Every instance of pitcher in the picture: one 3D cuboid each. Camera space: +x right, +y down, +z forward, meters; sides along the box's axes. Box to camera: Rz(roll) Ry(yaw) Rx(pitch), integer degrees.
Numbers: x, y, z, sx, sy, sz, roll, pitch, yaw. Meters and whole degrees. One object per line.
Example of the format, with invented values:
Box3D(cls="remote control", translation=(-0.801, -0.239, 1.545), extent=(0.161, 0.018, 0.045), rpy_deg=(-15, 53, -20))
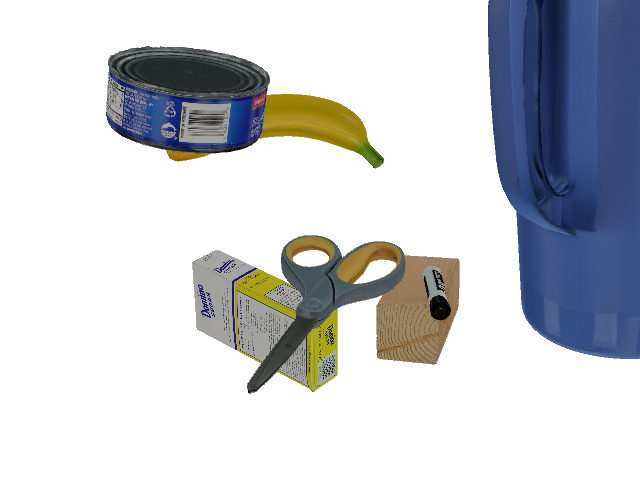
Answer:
Box3D(cls="pitcher", translation=(0.154, -0.061, 0.558), extent=(0.149, 0.243, 0.145), rpy_deg=(-3, 23, 1))

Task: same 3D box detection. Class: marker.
Box3D(cls="marker", translation=(0.109, 0.049, 1.009), extent=(0.020, 0.020, 0.121), rpy_deg=(0, 15, 2))

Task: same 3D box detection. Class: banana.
Box3D(cls="banana", translation=(-0.040, -0.099, 0.938), extent=(0.197, 0.069, 0.037), rpy_deg=(-1, -42, -19))

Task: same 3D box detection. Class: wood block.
Box3D(cls="wood block", translation=(0.150, 0.100, 1.610), extent=(0.091, 0.090, 0.205), rpy_deg=(4, 20, 14))

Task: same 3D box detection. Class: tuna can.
Box3D(cls="tuna can", translation=(-0.071, -0.076, 0.572), extent=(0.086, 0.034, 0.086), rpy_deg=(7, 24, -3))

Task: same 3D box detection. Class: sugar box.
Box3D(cls="sugar box", translation=(-0.060, 0.083, 1.138), extent=(0.176, 0.093, 0.048), rpy_deg=(26, 39, 36))

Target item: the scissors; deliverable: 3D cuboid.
Box3D(cls="scissors", translation=(-0.017, 0.039, 0.707), extent=(0.096, 0.016, 0.201), rpy_deg=(19, 31, 32))
